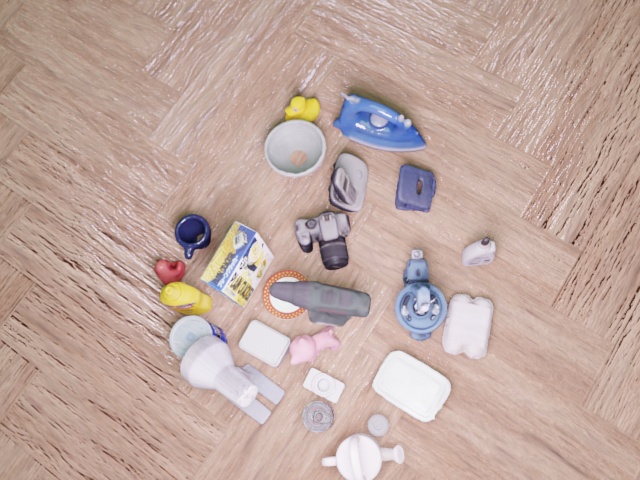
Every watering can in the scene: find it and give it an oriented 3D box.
[{"bbox_3d":[0.092,0.475,1.251,0.173,0.194,0.101,-29,72,-3],"label":"watering can"}]

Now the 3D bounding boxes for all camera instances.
[{"bbox_3d":[0.013,0.005,1.450,0.143,0.101,0.137,-12,72,3],"label":"camera"}]

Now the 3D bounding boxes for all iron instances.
[{"bbox_3d":[0.164,-0.318,1.511,0.258,0.141,0.119,21,77,12],"label":"iron"}]

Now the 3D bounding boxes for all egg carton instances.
[{"bbox_3d":[0.352,0.206,1.370,0.107,0.069,0.150,10,75,9],"label":"egg carton"}]

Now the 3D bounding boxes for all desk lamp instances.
[{"bbox_3d":[-0.198,0.323,1.317,0.203,0.214,0.118,32,79,14],"label":"desk lamp"}]

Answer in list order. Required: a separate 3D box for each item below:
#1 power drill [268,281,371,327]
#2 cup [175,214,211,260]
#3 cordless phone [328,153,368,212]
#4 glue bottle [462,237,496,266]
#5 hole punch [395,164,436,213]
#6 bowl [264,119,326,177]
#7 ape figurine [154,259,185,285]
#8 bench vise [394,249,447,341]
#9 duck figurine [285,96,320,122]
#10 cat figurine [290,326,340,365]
[{"bbox_3d":[0.006,0.149,1.351,0.229,0.208,0.075,5,74,8],"label":"power drill"},{"bbox_3d":[-0.322,0.002,1.490,0.091,0.095,0.118,4,74,8],"label":"cup"},{"bbox_3d":[0.068,-0.162,1.451,0.094,0.185,0.147,6,74,8],"label":"cordless phone"},{"bbox_3d":[0.386,0.023,1.367,0.078,0.173,0.037,-6,72,5],"label":"glue bottle"},{"bbox_3d":[0.246,-0.134,1.473,0.101,0.091,0.109,6,74,8],"label":"hole punch"},{"bbox_3d":[-0.062,-0.235,1.545,0.167,0.075,0.167,-2,73,6],"label":"bowl"},{"bbox_3d":[-0.394,0.076,1.477,0.077,0.092,0.076,9,74,9],"label":"ape figurine"},{"bbox_3d":[0.221,0.121,1.331,0.121,0.220,0.207,-20,72,0],"label":"bench vise"},{"bbox_3d":[-0.051,-0.365,1.577,0.104,0.086,0.077,-31,72,-3],"label":"duck figurine"},{"bbox_3d":[-0.019,0.250,1.371,0.128,0.118,0.067,-29,72,-3],"label":"cat figurine"}]
